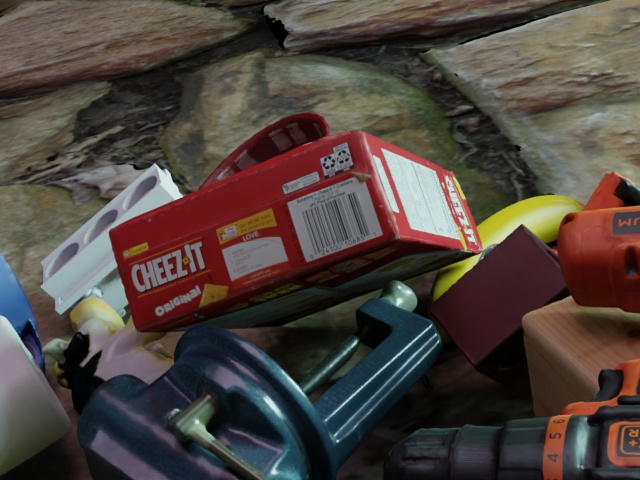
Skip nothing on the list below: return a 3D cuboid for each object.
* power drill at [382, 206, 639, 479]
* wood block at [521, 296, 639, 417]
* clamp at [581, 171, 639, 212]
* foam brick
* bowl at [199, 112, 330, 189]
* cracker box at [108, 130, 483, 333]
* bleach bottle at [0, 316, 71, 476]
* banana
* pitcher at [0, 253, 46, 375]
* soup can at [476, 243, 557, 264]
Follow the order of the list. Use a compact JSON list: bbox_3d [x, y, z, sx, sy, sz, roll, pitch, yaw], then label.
[{"bbox_3d":[0.133,0.058,0.480,0.185,0.057,0.187,-2,37,23],"label":"power drill"},{"bbox_3d":[0.193,0.103,0.523,0.090,0.090,0.206,-20,29,-11],"label":"wood block"},{"bbox_3d":[0.236,0.017,0.607,0.209,0.036,0.165,22,12,-35],"label":"clamp"},{"bbox_3d":[0.114,0.040,0.627,0.078,0.053,0.051,-44,55,11],"label":"foam brick"},{"bbox_3d":[-0.040,-0.027,0.867,0.162,0.055,0.162,-32,31,22],"label":"bowl"},{"bbox_3d":[-0.004,0.001,0.671,0.164,0.072,0.213,-21,-9,18],"label":"cracker box"},{"bbox_3d":[-0.282,0.150,0.653,0.250,0.068,0.103,-33,30,-14],"label":"bleach bottle"},{"bbox_3d":[0.135,0.010,0.777,0.197,0.037,0.070,-30,32,-29],"label":"banana"},{"bbox_3d":[-0.325,0.092,0.748,0.242,0.145,0.149,-37,21,-32],"label":"pitcher"},{"bbox_3d":[0.154,0.040,0.678,0.102,0.068,0.068,7,33,34],"label":"soup can"}]
